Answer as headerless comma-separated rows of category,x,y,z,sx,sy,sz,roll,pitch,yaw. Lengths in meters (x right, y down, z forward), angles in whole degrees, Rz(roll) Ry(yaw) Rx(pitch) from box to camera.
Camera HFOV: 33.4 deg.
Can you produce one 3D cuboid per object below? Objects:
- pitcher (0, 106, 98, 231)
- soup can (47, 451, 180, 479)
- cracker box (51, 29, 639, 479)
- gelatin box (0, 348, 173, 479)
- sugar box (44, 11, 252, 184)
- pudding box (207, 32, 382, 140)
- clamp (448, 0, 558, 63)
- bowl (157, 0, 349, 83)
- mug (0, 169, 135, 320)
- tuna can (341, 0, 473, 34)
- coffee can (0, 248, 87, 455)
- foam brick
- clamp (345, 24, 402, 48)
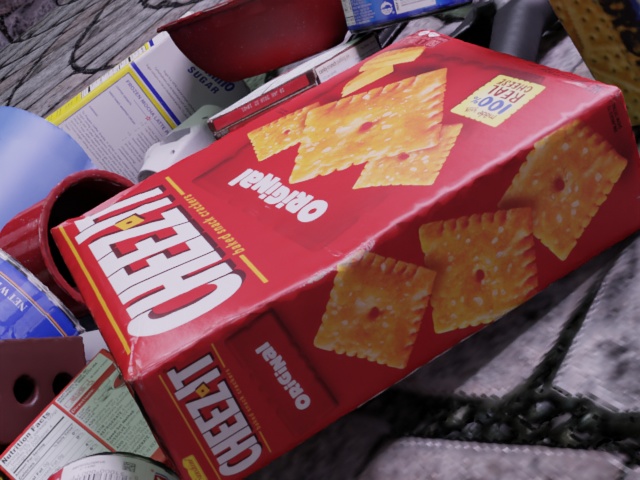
pitcher,-0.270,0.027,0.767,0.242,0.145,0.149,-58,8,-35
soup can,-0.076,0.130,0.375,0.068,0.068,0.102,-33,23,10
cracker box,0.004,-0.007,0.460,0.213,0.072,0.164,-30,28,-11
gelatin box,-0.094,0.097,0.480,0.089,0.030,0.073,23,66,45
sugar box,-0.147,-0.097,0.872,0.176,0.093,0.048,-37,21,-1
pudding box,-0.010,-0.095,0.712,0.090,0.039,0.113,-21,14,31
clamp,0.104,-0.127,0.643,0.165,0.036,0.209,-16,27,53
bowl,-0.034,-0.156,0.779,0.162,0.055,0.162,-19,13,4
mug,-0.152,0.007,0.705,0.117,0.093,0.082,-16,-2,-45
tuna can,0.056,-0.161,0.701,0.086,0.034,0.086,-14,11,3
coffee can,-0.212,0.084,0.609,0.140,0.102,0.103,-47,25,-24
foam brick,-0.160,0.079,0.533,0.051,0.053,0.078,-19,-13,41
clamp,0.065,-0.189,0.818,0.120,0.039,0.171,-30,22,15
